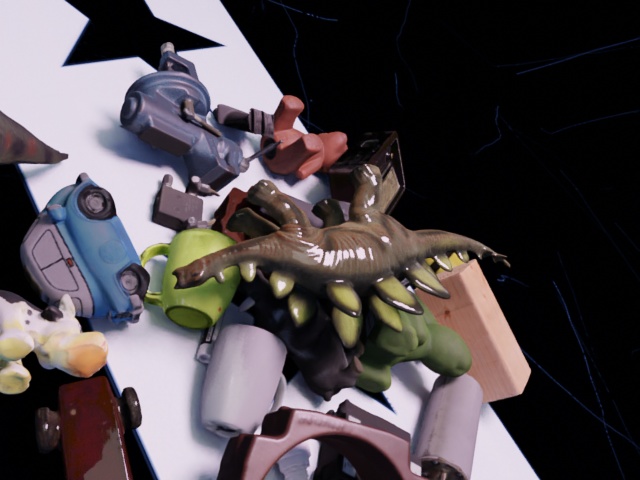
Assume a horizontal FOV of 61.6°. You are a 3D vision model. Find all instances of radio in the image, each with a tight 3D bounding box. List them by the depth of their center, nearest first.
[{"bbox_3d":[0.092,-0.109,0.983,0.229,0.073,0.131,-53,137,-56],"label":"radio"}]

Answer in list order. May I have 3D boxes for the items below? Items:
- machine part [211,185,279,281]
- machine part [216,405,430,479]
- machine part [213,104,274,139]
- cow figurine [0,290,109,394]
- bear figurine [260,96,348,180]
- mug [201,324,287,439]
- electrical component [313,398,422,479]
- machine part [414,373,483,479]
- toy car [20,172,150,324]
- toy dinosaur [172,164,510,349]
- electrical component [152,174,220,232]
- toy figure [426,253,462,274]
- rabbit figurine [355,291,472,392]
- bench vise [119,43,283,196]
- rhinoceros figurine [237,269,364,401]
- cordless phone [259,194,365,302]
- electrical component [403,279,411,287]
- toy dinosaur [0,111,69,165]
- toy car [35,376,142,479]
[{"bbox_3d":[-0.078,0.006,0.765,0.179,0.056,0.179,28,38,-25],"label":"machine part"},{"bbox_3d":[-0.003,0.271,0.499,0.201,0.087,0.201,21,62,-18],"label":"machine part"},{"bbox_3d":[-0.123,-0.196,0.888,0.084,0.039,0.139,20,2,-37],"label":"machine part"},{"bbox_3d":[-0.279,0.080,0.478,0.167,0.068,0.098,13,26,-34],"label":"cow figurine"},{"bbox_3d":[-0.004,-0.167,0.954,0.196,0.132,0.120,-6,65,-41],"label":"bear figurine"},{"bbox_3d":[-0.083,0.165,0.594,0.109,0.081,0.107,53,39,-38],"label":"mug"},{"bbox_3d":[0.061,0.273,0.638,0.134,0.058,0.115,34,39,-15],"label":"electrical component"},{"bbox_3d":[0.180,0.266,0.747,0.079,0.079,0.243,42,34,-4],"label":"machine part"},{"bbox_3d":[-0.249,0.022,0.554,0.103,0.109,0.161,-23,83,-29],"label":"toy car"},{"bbox_3d":[0.055,0.017,0.652,0.471,0.105,0.198,-11,66,-33],"label":"toy dinosaur"},{"bbox_3d":[-0.180,-0.045,0.723,0.078,0.045,0.102,28,39,-25],"label":"electrical component"},{"bbox_3d":[0.252,0.078,1.004,0.089,0.082,0.180,-10,65,-52],"label":"toy figure"},{"bbox_3d":[0.132,0.152,0.783,0.170,0.121,0.159,18,20,-12],"label":"rabbit figurine"},{"bbox_3d":[-0.194,-0.192,0.797,0.223,0.129,0.241,12,51,-42],"label":"bench vise"},{"bbox_3d":[-0.025,0.113,0.675,0.190,0.112,0.073,53,17,-10],"label":"rhinoceros figurine"},{"bbox_3d":[-0.002,-0.001,0.751,0.184,0.088,0.147,22,46,-21],"label":"cordless phone"},{"bbox_3d":[0.119,0.037,0.918,0.119,0.075,0.048,40,37,-3],"label":"electrical component"},{"bbox_3d":[-0.348,-0.065,0.451,0.131,0.192,0.405,42,37,-8],"label":"toy dinosaur"},{"bbox_3d":[-0.184,0.216,0.454,0.089,0.053,0.202,-11,59,-26],"label":"toy car"}]
